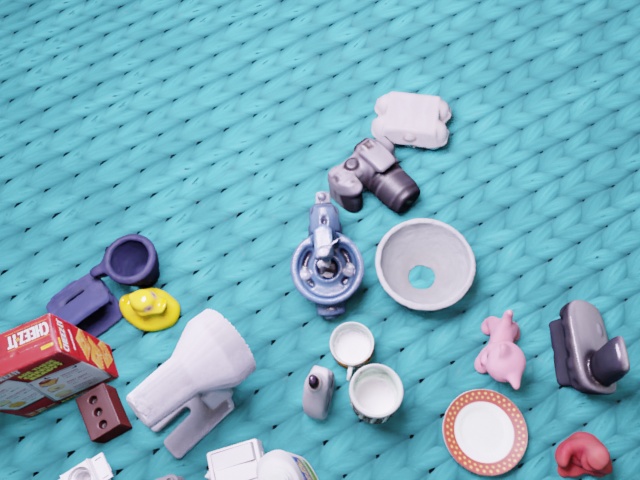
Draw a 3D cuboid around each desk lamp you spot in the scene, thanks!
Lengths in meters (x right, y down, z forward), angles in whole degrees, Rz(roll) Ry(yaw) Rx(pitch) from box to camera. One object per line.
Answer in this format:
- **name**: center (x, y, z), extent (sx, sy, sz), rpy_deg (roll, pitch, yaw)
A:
- **desk lamp**: center (-0.191, 0.220, 0.863), extent (0.117, 0.214, 0.203), rpy_deg (41, 75, 19)

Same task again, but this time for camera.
- **camera**: center (0.105, -0.108, 1.047), extent (0.143, 0.101, 0.136), rpy_deg (-39, 70, -12)

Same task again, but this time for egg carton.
- **egg carton**: center (0.177, -0.230, 1.112), extent (0.150, 0.069, 0.107), rpy_deg (7, 67, 7)

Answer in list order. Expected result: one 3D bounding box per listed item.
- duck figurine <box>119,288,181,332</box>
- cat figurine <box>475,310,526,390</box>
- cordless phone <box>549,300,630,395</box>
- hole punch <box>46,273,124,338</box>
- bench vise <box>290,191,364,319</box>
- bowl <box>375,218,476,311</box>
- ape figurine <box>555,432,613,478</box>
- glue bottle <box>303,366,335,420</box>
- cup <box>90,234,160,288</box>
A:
- **duck figurine**: center (-0.301, 0.111, 0.987), extent (0.104, 0.086, 0.077), rpy_deg (10, 68, 8)
- **cat figurine**: center (0.290, 0.173, 0.904), extent (0.067, 0.118, 0.128), rpy_deg (11, 68, 9)
- **cordless phone**: center (0.423, 0.153, 0.867), extent (0.094, 0.185, 0.147), rpy_deg (-5, 66, 2)
- **hole punch**: center (-0.415, 0.114, 0.991), extent (0.109, 0.091, 0.101), rpy_deg (-38, 69, -12)
- **bench vise**: center (-0.003, 0.007, 0.939), extent (0.121, 0.220, 0.207), rpy_deg (-21, 67, -5)
- **bowl**: center (0.177, 0.051, 0.987), extent (0.167, 0.075, 0.167), rpy_deg (-1, 67, 3)
- **ape figurine**: center (0.396, 0.321, 0.847), extent (0.077, 0.092, 0.076), rpy_deg (29, 72, 15)
- **glue bottle**: center (-0.004, 0.225, 0.870), extent (0.037, 0.173, 0.078), rpy_deg (13, 68, 10)
- **cup**: center (-0.333, 0.052, 1.010), extent (0.118, 0.095, 0.091), rpy_deg (-21, 67, -5)
